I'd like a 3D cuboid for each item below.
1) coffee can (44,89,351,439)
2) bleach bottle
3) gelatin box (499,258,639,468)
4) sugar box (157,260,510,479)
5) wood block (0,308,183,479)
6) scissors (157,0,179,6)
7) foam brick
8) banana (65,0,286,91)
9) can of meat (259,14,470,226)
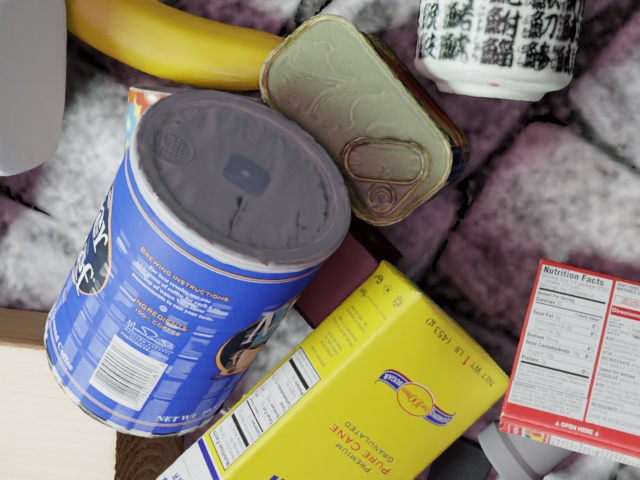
[{"bbox_3d":[-0.062,0.014,0.506,0.103,0.102,0.140,41,130,8],"label":"coffee can"},{"bbox_3d":[-0.258,-0.105,0.572,0.251,0.068,0.102,13,110,20],"label":"bleach bottle"},{"bbox_3d":[0.135,0.060,0.530,0.073,0.030,0.089,13,66,14],"label":"gelatin box"},{"bbox_3d":[0.005,0.102,0.545,0.176,0.048,0.093,-46,123,3],"label":"sugar box"},{"bbox_3d":[-0.191,0.091,0.619,0.206,0.090,0.091,4,97,16],"label":"wood block"},{"bbox_3d":[-0.146,-0.213,0.609,0.202,0.016,0.096,42,104,8],"label":"scissors"},{"bbox_3d":[-0.004,0.001,0.572,0.078,0.053,0.051,46,107,6],"label":"foam brick"},{"bbox_3d":[-0.099,-0.129,0.571,0.198,0.037,0.069,37,90,-3],"label":"banana"},{"bbox_3d":[0.027,-0.060,0.539,0.057,0.083,0.102,-40,84,16],"label":"can of meat"}]
